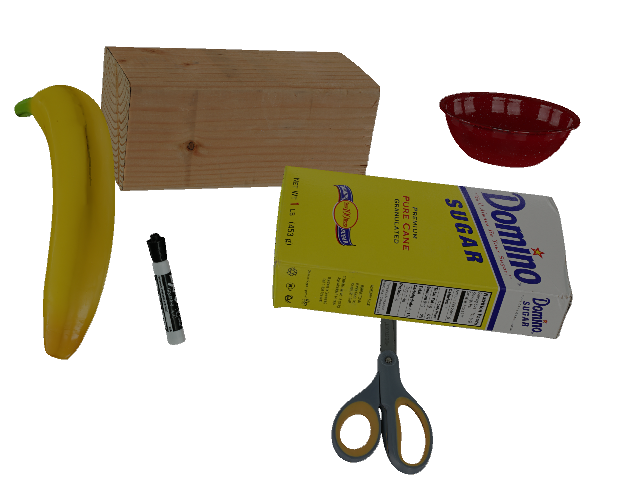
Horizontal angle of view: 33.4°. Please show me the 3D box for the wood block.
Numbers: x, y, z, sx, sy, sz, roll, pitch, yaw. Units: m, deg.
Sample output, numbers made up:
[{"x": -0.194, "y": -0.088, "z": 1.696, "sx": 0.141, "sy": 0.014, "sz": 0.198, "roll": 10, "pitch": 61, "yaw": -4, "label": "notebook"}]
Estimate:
[{"x": -0.067, "y": -0.100, "z": 0.870, "sx": 0.205, "sy": 0.091, "sz": 0.090, "roll": -3, "pitch": 29, "yaw": -24, "label": "wood block"}]

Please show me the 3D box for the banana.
[{"x": -0.147, "y": -0.027, "z": 0.632, "sx": 0.037, "sy": 0.198, "sz": 0.070, "roll": 12, "pitch": -43, "yaw": -33, "label": "banana"}]

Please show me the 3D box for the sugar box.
[{"x": 0.060, "y": 0.005, "z": 0.658, "sx": 0.176, "sy": 0.048, "sz": 0.093, "roll": 4, "pitch": 44, "yaw": -1, "label": "sugar box"}]

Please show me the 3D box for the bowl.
[{"x": 0.215, "y": -0.125, "z": 1.235, "sx": 0.162, "sy": 0.055, "sz": 0.162, "roll": 4, "pitch": 23, "yaw": -2, "label": "bowl"}]

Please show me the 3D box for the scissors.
[{"x": 0.044, "y": 0.120, "z": 0.960, "sx": 0.096, "sy": 0.202, "sz": 0.016, "roll": -9, "pitch": -36, "yaw": -10, "label": "scissors"}]

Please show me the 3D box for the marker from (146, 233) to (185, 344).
[{"x": -0.162, "y": 0.051, "z": 1.117, "sx": 0.020, "sy": 0.121, "sz": 0.020, "roll": -9, "pitch": 17, "yaw": 2, "label": "marker"}]
